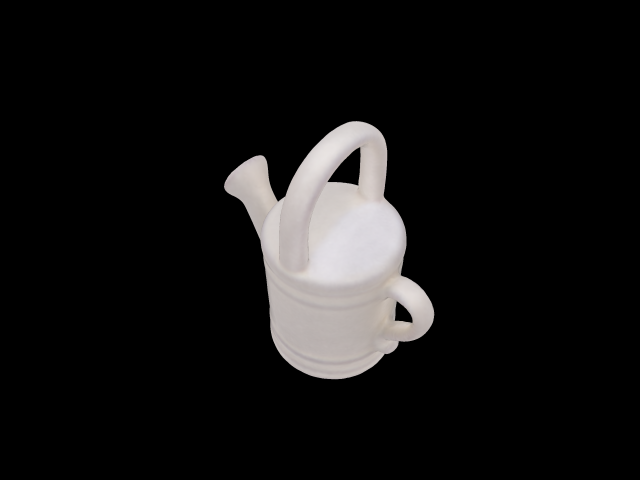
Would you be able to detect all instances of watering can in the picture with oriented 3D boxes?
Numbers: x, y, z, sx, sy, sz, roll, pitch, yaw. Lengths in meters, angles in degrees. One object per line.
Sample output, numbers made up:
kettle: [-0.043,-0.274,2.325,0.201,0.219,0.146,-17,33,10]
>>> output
watering can: [0.002,0.003,0.399,0.172,0.194,0.101,15,49,14]
